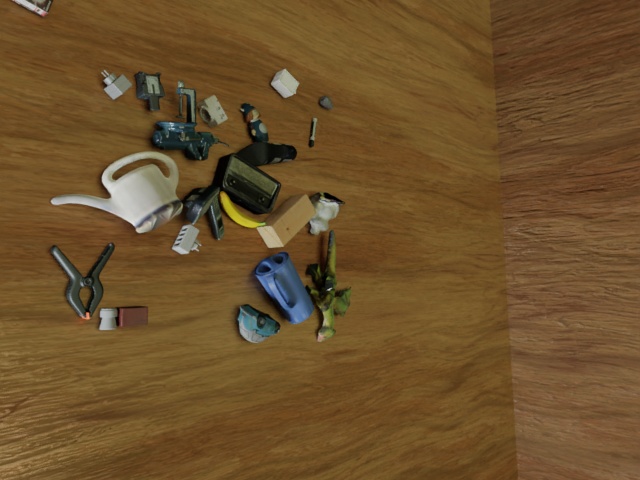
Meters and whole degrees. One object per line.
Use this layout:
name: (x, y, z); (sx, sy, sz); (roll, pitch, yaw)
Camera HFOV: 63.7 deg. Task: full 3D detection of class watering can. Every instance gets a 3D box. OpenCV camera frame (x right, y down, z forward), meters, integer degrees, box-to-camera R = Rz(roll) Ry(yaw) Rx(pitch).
watering can: (-0.538, -0.116, 1.451); (0.353, 0.102, 0.224); (-36, 90, -32)

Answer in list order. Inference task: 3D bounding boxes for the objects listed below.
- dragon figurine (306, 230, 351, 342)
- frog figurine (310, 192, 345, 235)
dragon figurine: (0.052, 0.190, 1.998); (0.239, 0.122, 0.417); (43, 58, -52)
frog figurine: (0.006, -0.100, 1.990); (0.137, 0.124, 0.157); (-1, 122, -52)
